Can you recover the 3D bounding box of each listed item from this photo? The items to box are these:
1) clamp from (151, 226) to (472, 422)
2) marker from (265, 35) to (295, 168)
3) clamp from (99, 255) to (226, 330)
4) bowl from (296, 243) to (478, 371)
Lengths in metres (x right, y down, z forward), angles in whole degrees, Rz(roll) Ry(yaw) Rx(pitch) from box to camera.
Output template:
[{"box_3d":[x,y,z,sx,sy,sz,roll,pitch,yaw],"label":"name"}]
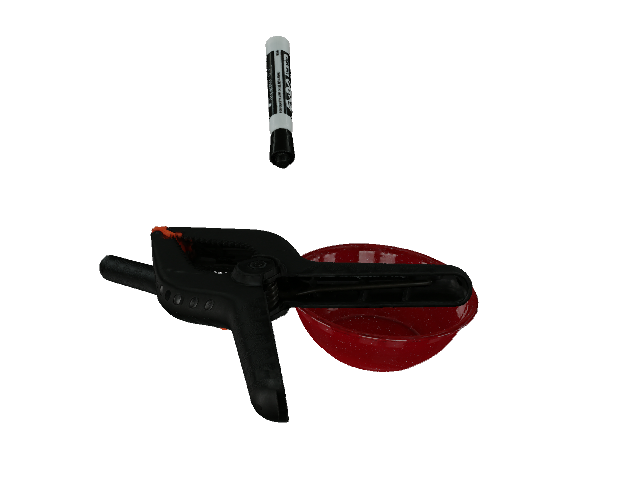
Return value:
[{"box_3d":[-0.025,0.028,0.648,0.164,0.036,0.210,-22,32,-32],"label":"clamp"},{"box_3d":[-0.030,-0.104,0.802,0.020,0.121,0.020,-3,-34,-2],"label":"marker"},{"box_3d":[-0.121,0.040,1.029,0.120,0.039,0.172,-18,31,-38],"label":"clamp"},{"box_3d":[0.048,0.062,0.890,0.162,0.055,0.162,4,26,-2],"label":"bowl"}]
